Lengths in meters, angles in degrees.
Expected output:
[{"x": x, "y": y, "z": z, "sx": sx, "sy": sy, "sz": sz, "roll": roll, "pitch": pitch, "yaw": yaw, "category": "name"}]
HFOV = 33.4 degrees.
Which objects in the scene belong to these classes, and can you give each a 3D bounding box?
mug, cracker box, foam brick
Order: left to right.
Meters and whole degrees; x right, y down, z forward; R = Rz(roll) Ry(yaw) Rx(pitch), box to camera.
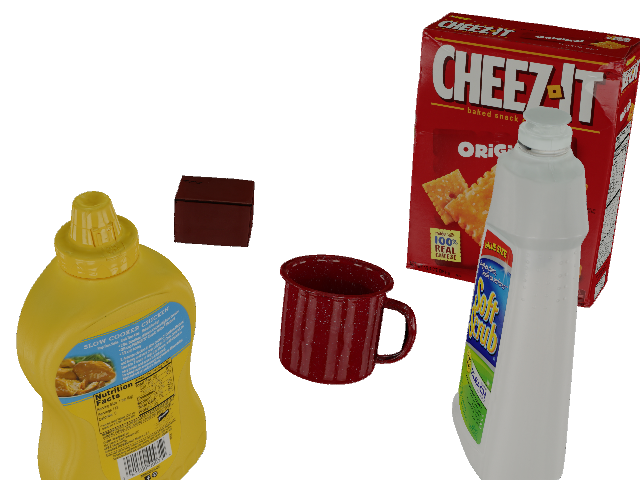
[{"x": -0.107, "y": -0.030, "z": 1.083, "sx": 0.078, "sy": 0.051, "sz": 0.053, "roll": 4, "pitch": 30, "yaw": 0, "category": "foam brick"}, {"x": 0.021, "y": 0.067, "z": 0.873, "sx": 0.117, "sy": 0.081, "sz": 0.093, "roll": 10, "pitch": 19, "yaw": 12, "category": "mug"}, {"x": 0.161, "y": -0.065, "z": 0.871, "sx": 0.164, "sy": 0.214, "sz": 0.072, "roll": 13, "pitch": 28, "yaw": 23, "category": "cracker box"}]

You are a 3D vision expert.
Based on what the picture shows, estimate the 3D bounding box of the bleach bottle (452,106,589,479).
[{"x": 0.130, "y": 0.033, "z": 0.685, "sx": 0.068, "sy": 0.251, "sz": 0.102, "roll": -3, "pitch": 29, "yaw": -5, "category": "bleach bottle"}]

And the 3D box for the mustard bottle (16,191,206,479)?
[{"x": -0.111, "y": 0.058, "z": 0.567, "sx": 0.096, "sy": 0.192, "sz": 0.058, "roll": -23, "pitch": 43, "yaw": -30, "category": "mustard bottle"}]
